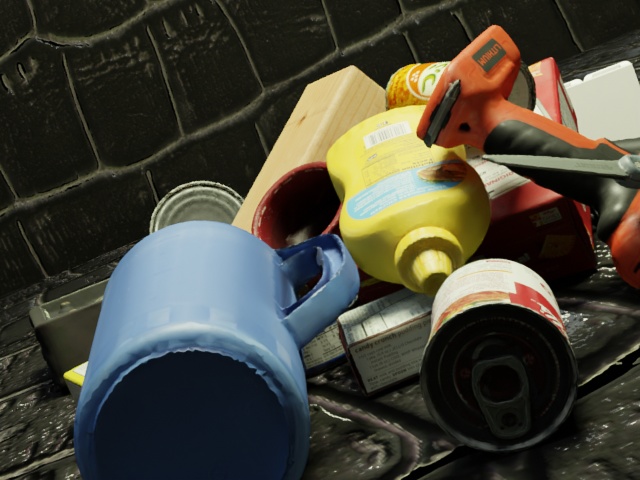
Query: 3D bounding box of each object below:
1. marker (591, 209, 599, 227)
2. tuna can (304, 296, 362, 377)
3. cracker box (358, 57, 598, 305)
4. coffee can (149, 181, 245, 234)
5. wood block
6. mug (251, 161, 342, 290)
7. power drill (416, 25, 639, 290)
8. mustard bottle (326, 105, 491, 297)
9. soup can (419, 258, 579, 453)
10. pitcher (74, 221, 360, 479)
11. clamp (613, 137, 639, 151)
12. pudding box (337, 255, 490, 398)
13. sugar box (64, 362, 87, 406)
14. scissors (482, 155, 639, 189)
[{"bbox_3d":[0.258,-0.038,0.821,0.121,0.020,0.020,-23,7,-7],"label":"marker"},{"bbox_3d":[-0.006,0.070,0.764,0.086,0.034,0.086,-22,7,3],"label":"tuna can"},{"bbox_3d":[0.114,-0.037,0.803,0.164,0.072,0.213,-20,29,21],"label":"cracker box"},{"bbox_3d":[-0.119,0.012,1.081,0.102,0.103,0.140,-24,-13,-13],"label":"coffee can"},{"bbox_3d":[-0.002,-0.048,0.995,0.091,0.090,0.206,-11,48,59],"label":"wood block"},{"bbox_3d":[-0.006,0.001,0.876,0.117,0.081,0.093,-26,45,21],"label":"mug"},{"bbox_3d":[0.168,-0.063,0.671,0.184,0.188,0.057,-43,-20,-51],"label":"power drill"},{"bbox_3d":[0.059,-0.022,0.690,0.096,0.058,0.191,-19,29,6],"label":"mustard bottle"},{"bbox_3d":[0.084,0.051,0.507,0.068,0.068,0.102,-21,7,12],"label":"soup can"},{"bbox_3d":[-0.058,0.065,0.592,0.145,0.149,0.243,15,8,-8],"label":"pitcher"},{"bbox_3d":[0.298,-0.070,0.778,0.164,0.036,0.210,-21,16,3],"label":"clamp"},{"bbox_3d":[0.069,0.051,0.663,0.113,0.039,0.090,-24,9,1],"label":"pudding box"},{"bbox_3d":[-0.126,0.108,0.802,0.093,0.048,0.176,-26,12,-22],"label":"sugar box"},{"bbox_3d":[0.189,-0.026,0.583,0.201,0.096,0.016,-9,-43,-33],"label":"scissors"}]
